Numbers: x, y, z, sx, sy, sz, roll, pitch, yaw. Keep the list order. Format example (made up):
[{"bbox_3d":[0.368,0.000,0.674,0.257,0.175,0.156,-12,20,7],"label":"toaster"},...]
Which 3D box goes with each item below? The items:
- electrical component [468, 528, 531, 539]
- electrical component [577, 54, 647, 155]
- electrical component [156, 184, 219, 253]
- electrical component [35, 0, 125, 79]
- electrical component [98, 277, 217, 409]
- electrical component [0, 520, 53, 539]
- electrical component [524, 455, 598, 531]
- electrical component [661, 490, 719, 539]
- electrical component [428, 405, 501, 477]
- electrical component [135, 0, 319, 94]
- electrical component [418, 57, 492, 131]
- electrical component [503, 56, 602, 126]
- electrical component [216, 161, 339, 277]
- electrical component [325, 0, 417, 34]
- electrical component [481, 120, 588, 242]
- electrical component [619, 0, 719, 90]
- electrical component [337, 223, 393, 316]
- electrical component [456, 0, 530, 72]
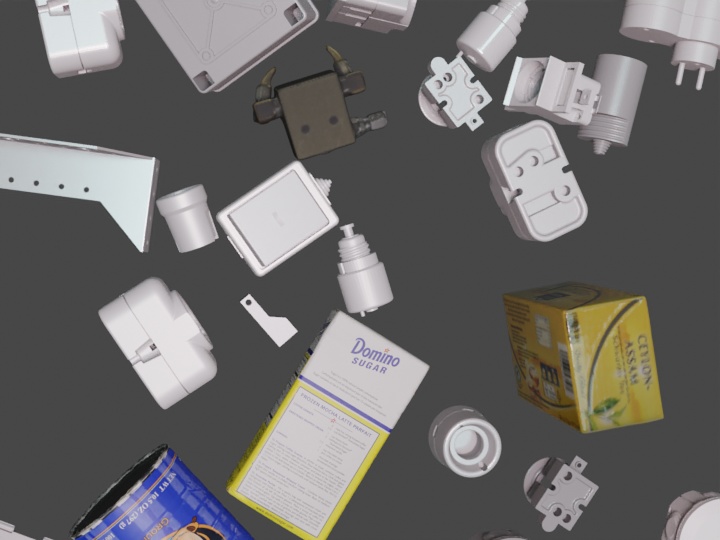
[{"bbox_3d":[0.124,0.263,0.922,0.080,0.051,0.080,0,93,-8],"label":"electrical component"},{"bbox_3d":[0.214,-0.138,0.918,0.043,0.043,0.081,14,91,-9],"label":"electrical component"},{"bbox_3d":[-0.139,-0.042,0.874,0.040,0.040,0.046,-21,101,-7],"label":"electrical component"},{"bbox_3d":[-0.220,-0.204,0.846,0.059,0.054,0.095,-12,95,-8],"label":"electrical component"},{"bbox_3d":[-0.159,0.055,0.868,0.059,0.054,0.095,-33,97,-5],"label":"electrical component"},{"bbox_3d":[-0.294,0.232,0.851,0.121,0.078,0.063,23,68,-9],"label":"electrical component"},{"bbox_3d":[0.168,0.187,0.922,0.048,0.055,0.066,34,88,-8],"label":"electrical component"},{"bbox_3d":[0.310,0.235,0.948,0.080,0.051,0.080,0,93,-8],"label":"electrical component"},{"bbox_3d":[0.090,0.146,0.913,0.055,0.047,0.055,0,93,-8],"label":"electrical component"},{"bbox_3d":[-0.107,-0.212,0.845,0.109,0.056,0.108,-33,97,14],"label":"electrical component"},{"bbox_3d":[0.075,-0.144,0.891,0.048,0.055,0.066,-39,97,-5],"label":"electrical component"},{"bbox_3d":[0.162,-0.148,0.898,0.064,0.081,0.042,17,91,-31],"label":"electrical component"},{"bbox_3d":[-0.062,-0.046,0.873,0.096,0.061,0.061,-35,97,-5],"label":"electrical component"},{"bbox_3d":[0.022,-0.273,0.860,0.062,0.089,0.150,11,91,-9],"label":"electrical component"},{"bbox_3d":[0.144,-0.074,0.903,0.054,0.059,0.095,-26,96,-6],"label":"electrical component"},{"bbox_3d":[0.289,-0.192,0.922,0.138,0.052,0.073,11,92,-8],"label":"electrical component"},{"bbox_3d":[0.000,0.000,0.896,0.040,0.040,0.078,-17,95,-7],"label":"electrical component"},{"bbox_3d":[0.115,-0.203,0.902,0.040,0.040,0.078,40,87,-8],"label":"electrical component"}]
